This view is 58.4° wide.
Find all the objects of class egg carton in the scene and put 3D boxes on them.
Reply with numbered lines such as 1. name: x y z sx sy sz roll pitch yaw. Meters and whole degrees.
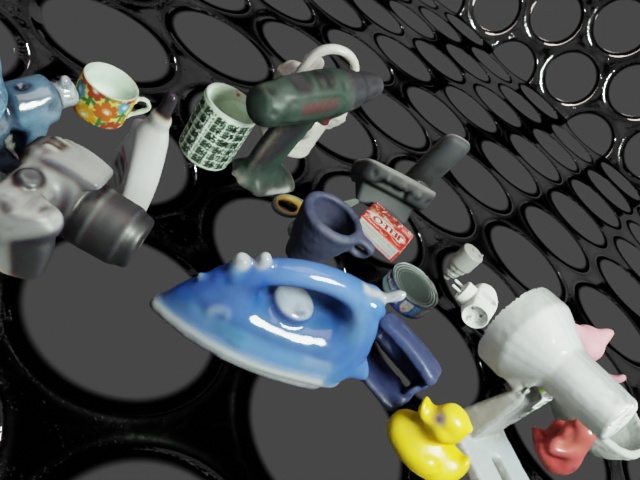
1. egg carton: -0.015 -0.277 1.087 0.107 0.069 0.150 -17 64 -51

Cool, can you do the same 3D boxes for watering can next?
1. watering can: -0.015 -0.242 0.940 0.101 0.193 0.172 3 49 -42

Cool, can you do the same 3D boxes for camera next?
1. camera: -0.242 -0.027 0.569 0.137 0.100 0.143 32 35 -12

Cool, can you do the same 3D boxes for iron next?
1. iron: -0.037 0.067 0.625 0.259 0.141 0.118 20 39 -27

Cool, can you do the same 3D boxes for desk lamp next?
1. desk lamp: 0.257 0.195 0.701 0.118 0.213 0.203 5 48 -41

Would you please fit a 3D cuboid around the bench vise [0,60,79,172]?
1. bench vise: -0.325 -0.159 0.531 0.121 0.219 0.208 39 34 -1

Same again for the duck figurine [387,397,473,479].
1. duck figurine: 0.141 0.227 0.666 0.104 0.086 0.078 43 35 4

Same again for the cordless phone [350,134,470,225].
1. cordless phone: 0.153 -0.129 0.983 0.148 0.184 0.094 22 39 -25

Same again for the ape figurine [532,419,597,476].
1. ape figurine: 0.344 0.279 0.797 0.078 0.092 0.076 2 50 -42

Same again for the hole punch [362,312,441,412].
1. hole punch: 0.103 0.140 0.722 0.108 0.091 0.101 49 35 12

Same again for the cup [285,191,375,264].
1. cup: 0.007 0.003 0.778 0.118 0.094 0.092 36 35 -7

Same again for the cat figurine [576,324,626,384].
1. cat figurine: 0.453 0.199 0.967 0.127 0.117 0.067 51 36 14

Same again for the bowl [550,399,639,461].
1. bowl: 0.415 0.271 0.890 0.168 0.074 0.167 26 37 -21

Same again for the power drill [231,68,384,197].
1. power drill: -0.030 -0.161 0.823 0.230 0.208 0.075 -16 63 -51

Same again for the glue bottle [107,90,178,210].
1. glue bottle: -0.194 -0.095 0.626 0.037 0.173 0.078 2 50 -42
